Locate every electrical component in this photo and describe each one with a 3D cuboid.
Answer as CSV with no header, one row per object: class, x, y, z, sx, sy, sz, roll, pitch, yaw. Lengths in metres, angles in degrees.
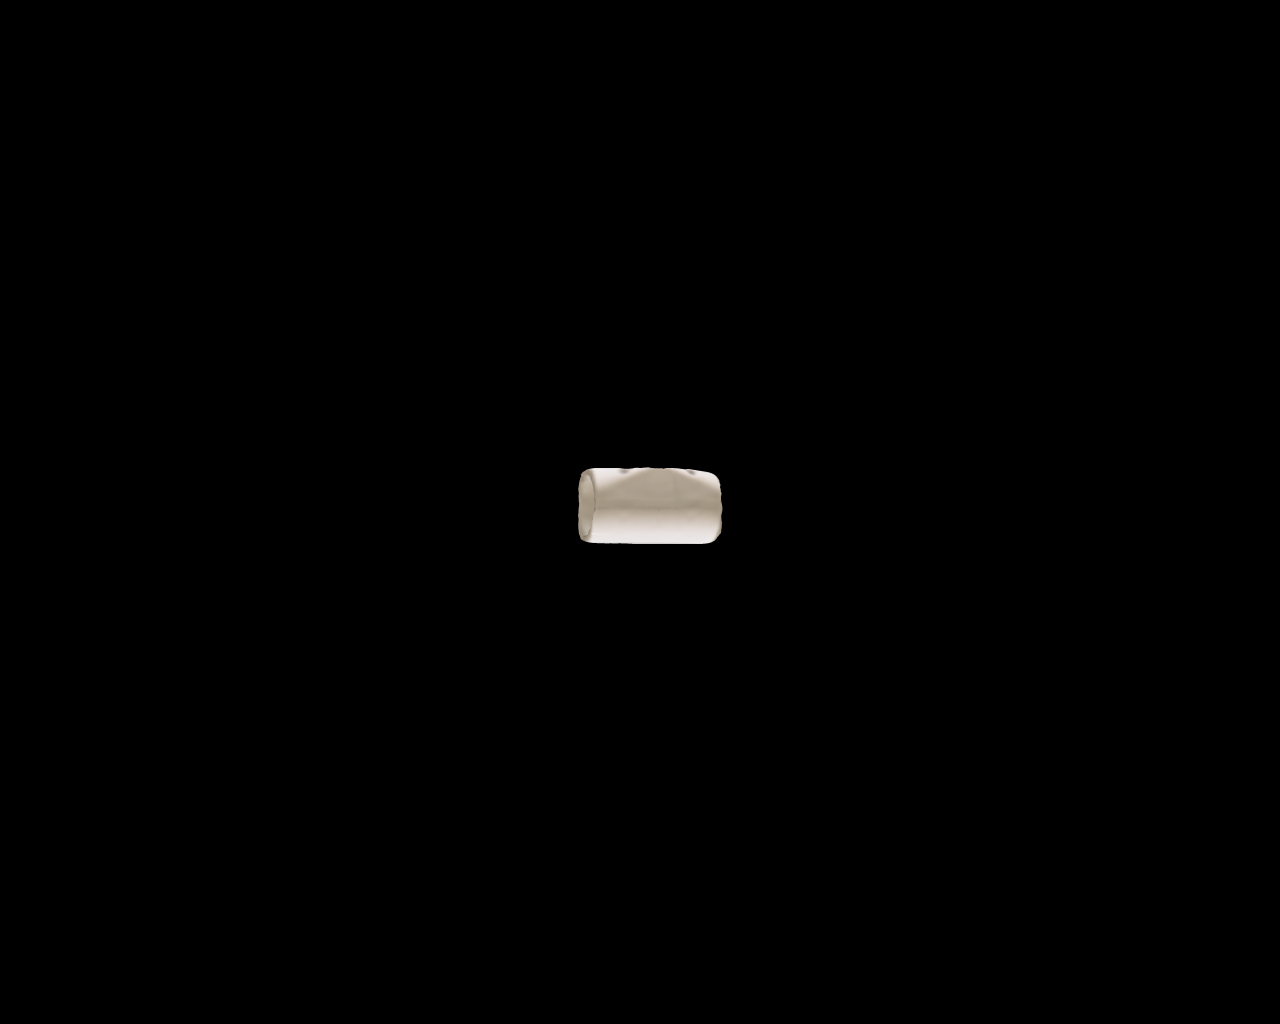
electrical component,0.001,-0.003,0.650,0.077,0.044,0.079,1,-3,-15
